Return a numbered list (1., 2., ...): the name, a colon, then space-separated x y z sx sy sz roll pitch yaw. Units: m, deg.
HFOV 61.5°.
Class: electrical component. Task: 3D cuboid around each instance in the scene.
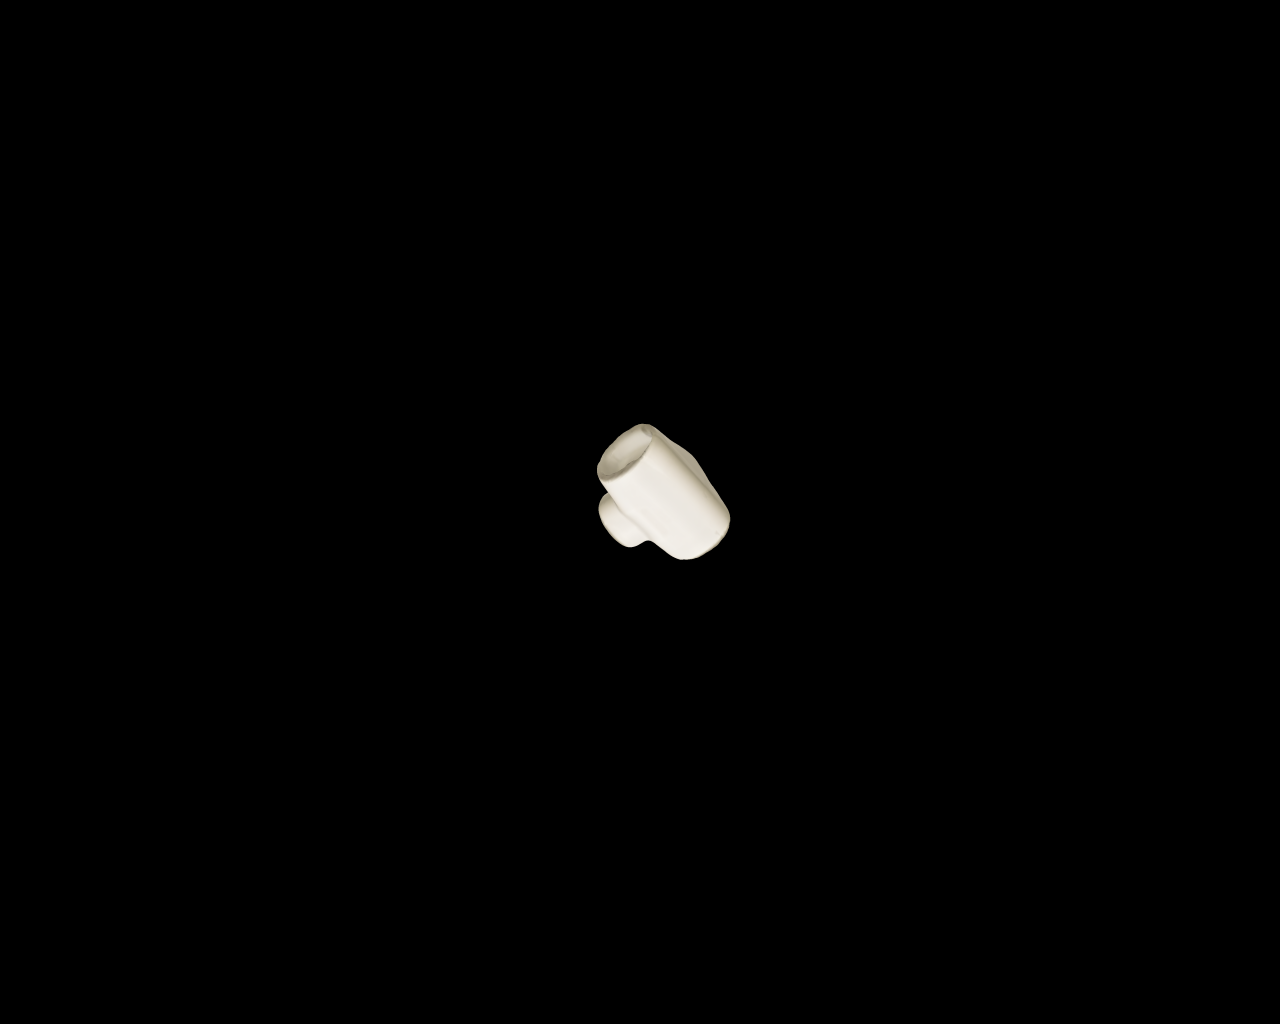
1. electrical component: 0.001 -0.003 0.650 0.079 0.077 0.043 -32 32 22
